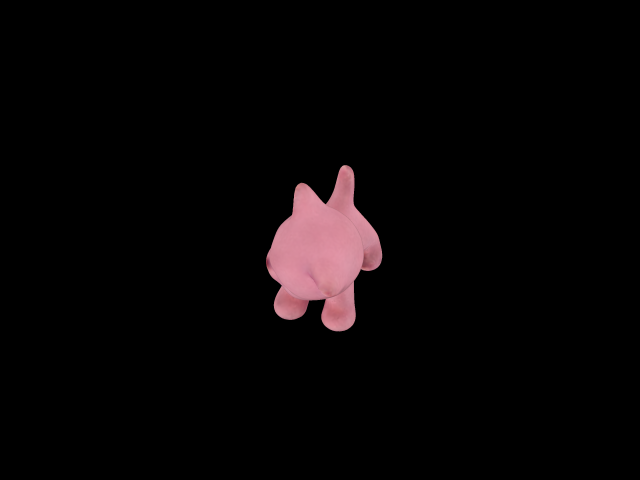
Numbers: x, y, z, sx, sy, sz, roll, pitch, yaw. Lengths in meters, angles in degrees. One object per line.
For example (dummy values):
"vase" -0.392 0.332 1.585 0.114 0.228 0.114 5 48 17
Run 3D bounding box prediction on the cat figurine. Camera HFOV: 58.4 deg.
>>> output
"cat figurine" 0.004 0.001 0.400 0.067 0.118 0.128 13 47 13
